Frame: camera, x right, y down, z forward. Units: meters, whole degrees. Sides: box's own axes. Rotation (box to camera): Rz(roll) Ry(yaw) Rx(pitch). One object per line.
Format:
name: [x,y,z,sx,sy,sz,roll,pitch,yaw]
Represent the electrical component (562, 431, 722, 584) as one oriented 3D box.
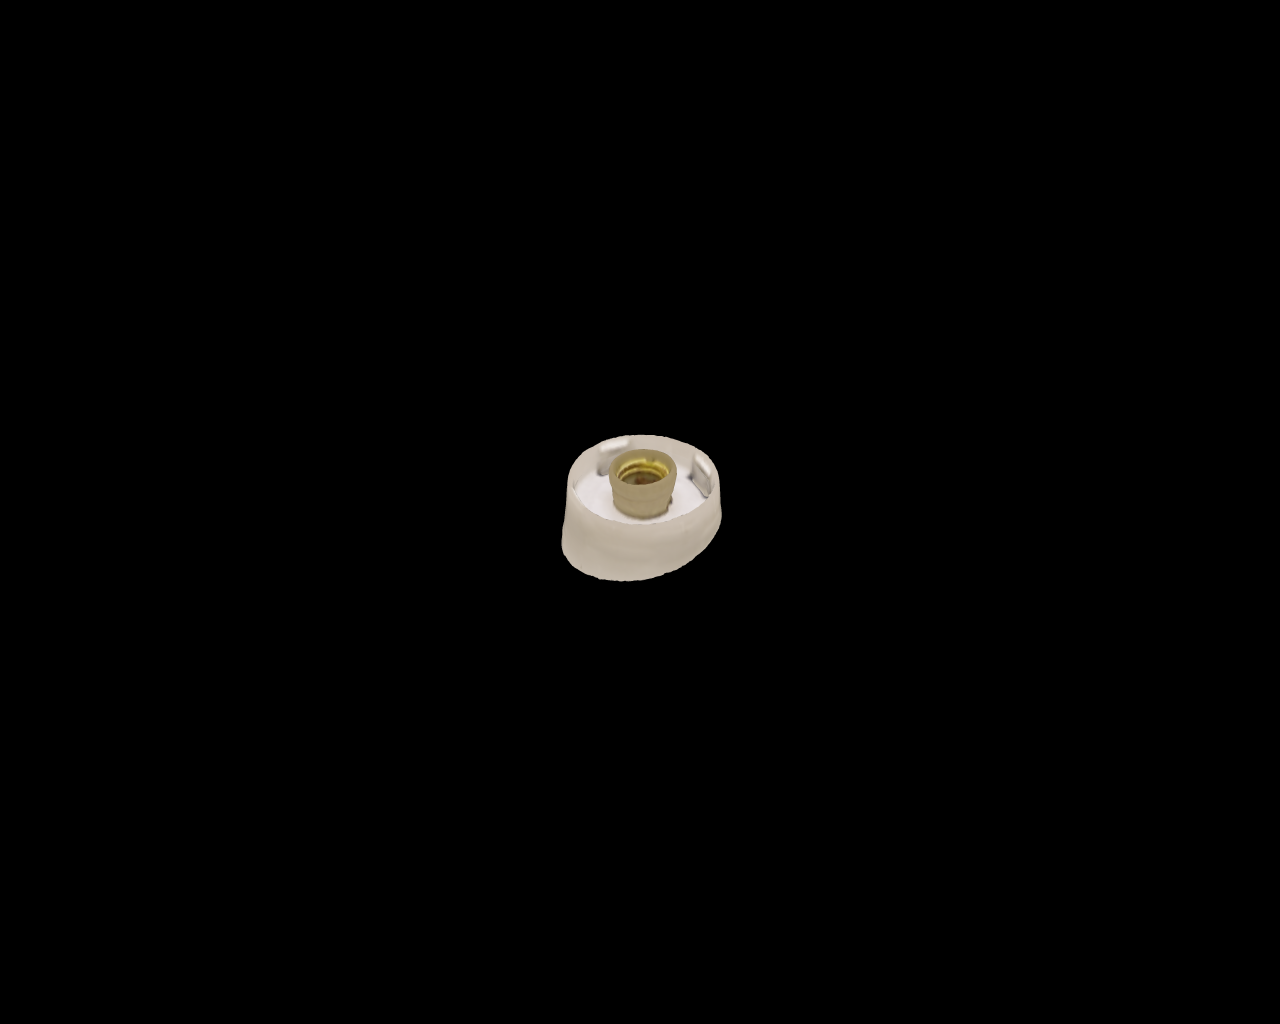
electrical component: [0.001,-0.003,0.650,0.099,0.064,0.099,0,39,0]
